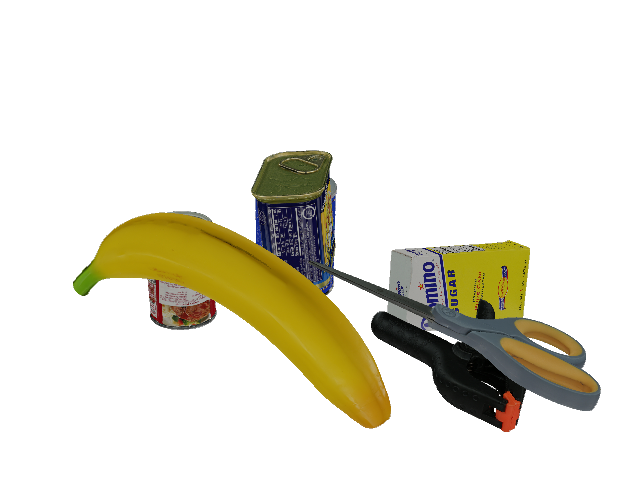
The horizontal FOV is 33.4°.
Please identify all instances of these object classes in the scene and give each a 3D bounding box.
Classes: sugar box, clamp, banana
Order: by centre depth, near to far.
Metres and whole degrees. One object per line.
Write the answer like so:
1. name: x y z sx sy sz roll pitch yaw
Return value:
1. banana: -0.044 0.031 0.568 0.198 0.070 0.037 23 34 20
2. clamp: 0.134 0.101 0.928 0.120 0.039 0.172 -16 36 -23
3. sugar box: 0.163 0.053 1.248 0.175 0.093 0.048 -5 15 -32

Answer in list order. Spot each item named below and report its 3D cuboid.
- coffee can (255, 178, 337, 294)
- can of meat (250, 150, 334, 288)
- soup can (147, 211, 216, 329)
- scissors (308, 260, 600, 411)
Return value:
1. coffee can: -0.032 -0.007 1.356 0.103 0.140 0.103 1 27 -1
2. can of meat: -0.019 -0.016 0.863 0.057 0.084 0.102 -2 24 7
3. soup can: -0.140 0.029 1.073 0.068 0.102 0.068 0 23 0
4. scissors: 0.095 0.051 0.710 0.202 0.016 0.096 29 23 18
